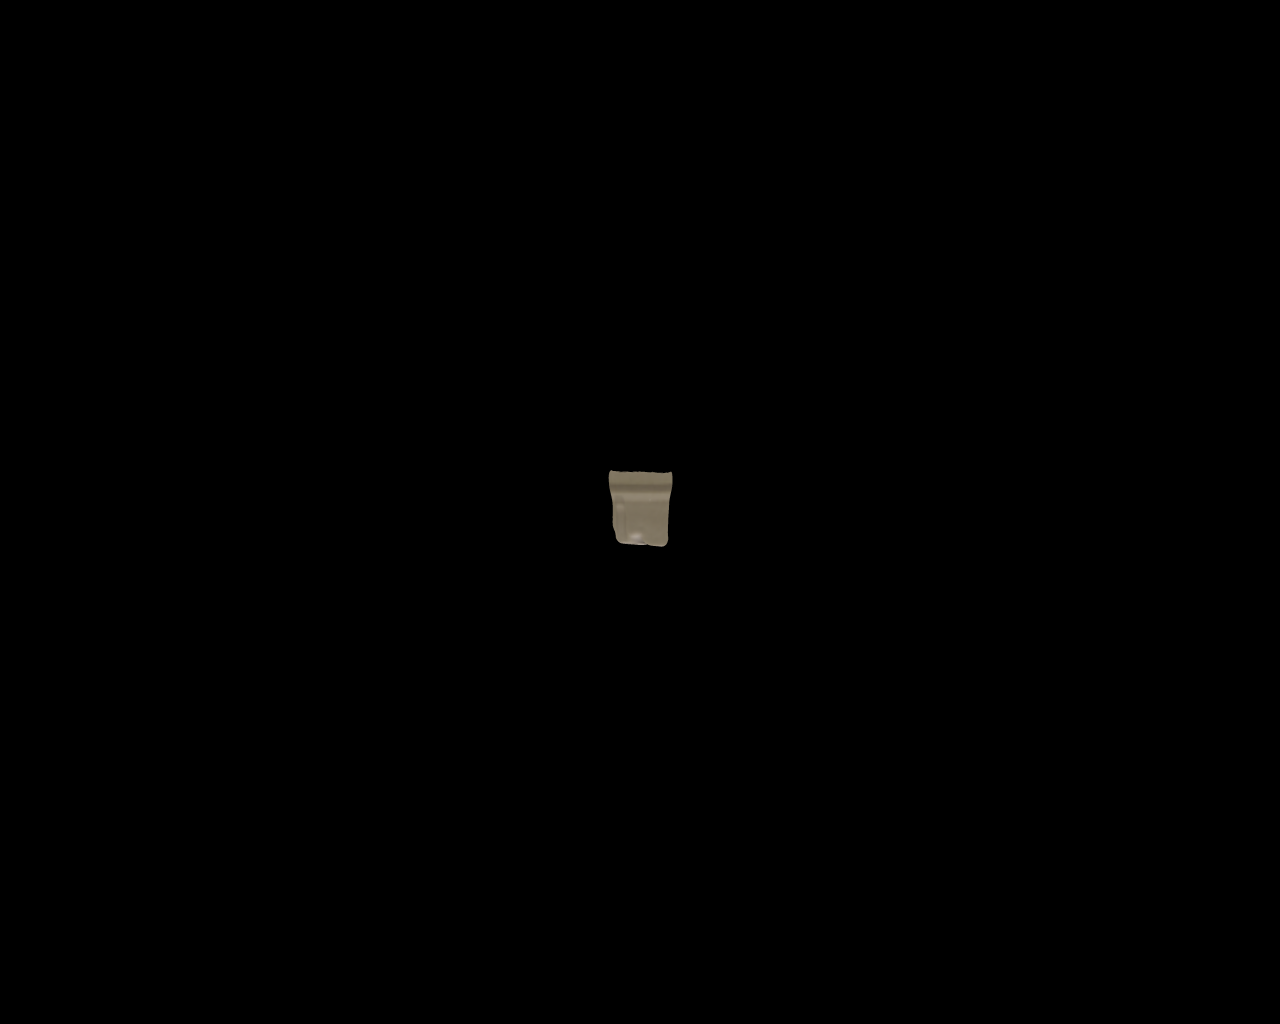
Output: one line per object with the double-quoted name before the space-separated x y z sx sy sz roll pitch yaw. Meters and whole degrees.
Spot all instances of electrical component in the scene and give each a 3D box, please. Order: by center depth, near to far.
"electrical component" 0.001 -0.003 0.650 0.040 0.046 0.040 0 2 0
